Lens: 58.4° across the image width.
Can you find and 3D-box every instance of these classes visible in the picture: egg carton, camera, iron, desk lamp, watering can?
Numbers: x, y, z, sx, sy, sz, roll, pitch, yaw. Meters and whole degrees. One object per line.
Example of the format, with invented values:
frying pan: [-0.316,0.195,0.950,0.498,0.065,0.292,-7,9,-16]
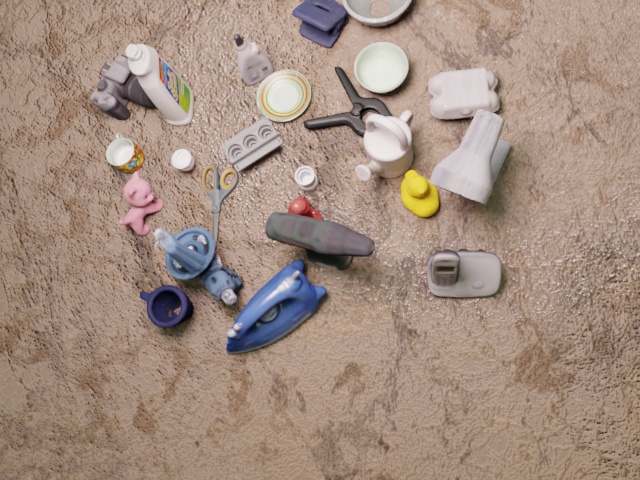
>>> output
egg carton: [0.313,-0.317,1.252,0.150,0.069,0.107,-5,77,9]
camera: [-0.462,-0.363,1.383,0.136,0.101,0.143,27,84,14]
iron: [-0.116,0.150,1.192,0.258,0.141,0.118,-41,74,0]
desk lamp: [0.306,-0.157,1.144,0.117,0.214,0.203,24,83,14]
watering can: [0.139,-0.198,1.193,0.100,0.194,0.173,12,80,13]

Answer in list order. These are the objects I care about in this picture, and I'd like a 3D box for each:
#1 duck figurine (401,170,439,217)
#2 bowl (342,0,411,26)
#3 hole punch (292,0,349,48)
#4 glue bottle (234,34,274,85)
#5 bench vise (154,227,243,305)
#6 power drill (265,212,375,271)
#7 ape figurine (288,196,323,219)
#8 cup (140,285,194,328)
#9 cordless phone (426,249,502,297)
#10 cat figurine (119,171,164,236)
duck figurine: [0.212,-0.102,1.216,0.077,0.086,0.104,-29,75,3]
bowl: [0.135,-0.562,1.333,0.167,0.075,0.167,-2,78,10]
hole punch: [0.001,-0.527,1.341,0.108,0.091,0.101,30,85,15]
glue bottle: [-0.162,-0.418,1.304,0.078,0.173,0.037,-27,75,4]
bench vise: [-0.249,0.040,1.198,0.207,0.220,0.121,28,84,15]
power drill: [0.011,0.004,1.165,0.229,0.208,0.076,14,81,13]
ape figurine: [-0.040,-0.063,1.249,0.076,0.092,0.078,-13,76,7]
cup: [-0.329,0.145,1.255,0.117,0.095,0.092,21,83,14]
cordless phone: [0.282,0.057,1.118,0.147,0.185,0.094,-4,77,10]
cat figurine: [-0.419,-0.085,1.308,0.067,0.118,0.128,24,83,14]
